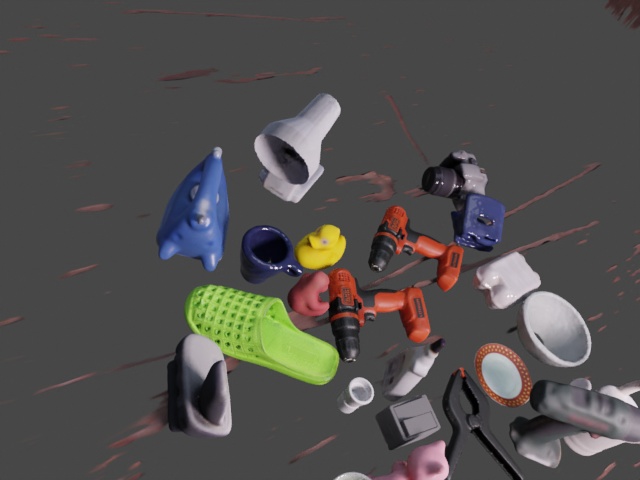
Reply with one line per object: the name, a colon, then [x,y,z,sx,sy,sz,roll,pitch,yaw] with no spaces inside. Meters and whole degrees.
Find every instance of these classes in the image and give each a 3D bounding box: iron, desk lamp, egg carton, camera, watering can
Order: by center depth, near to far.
iron: [-0.202,-0.081,1.003,0.119,0.141,0.258,16,51,-16]
watering can: [0.531,0.318,1.049,0.173,0.194,0.101,14,51,-17]
desk lamp: [-0.045,-0.173,1.101,0.118,0.213,0.203,35,48,1]
egg carton: [0.402,0.089,1.234,0.151,0.069,0.107,-21,68,-36]
camera: [0.312,-0.150,1.341,0.137,0.100,0.143,8,53,-22]

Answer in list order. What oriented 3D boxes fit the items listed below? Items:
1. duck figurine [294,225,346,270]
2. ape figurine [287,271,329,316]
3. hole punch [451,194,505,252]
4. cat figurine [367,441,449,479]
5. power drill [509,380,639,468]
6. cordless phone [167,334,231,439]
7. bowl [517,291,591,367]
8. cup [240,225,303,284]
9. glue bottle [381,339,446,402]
duck figurine: [0.010,0.004,1.085,0.105,0.086,0.077,-13,63,-33]
ape figurine: [-0.013,0.088,1.008,0.076,0.092,0.077,4,55,-24]
hole punch: [0.362,-0.038,1.292,0.109,0.091,0.101,14,51,-17]
cat figurine: [0.141,0.360,0.871,0.128,0.117,0.067,-15,64,-34]
power drill: [0.442,0.323,0.990,0.230,0.208,0.075,24,49,-9]
cordless phone: [-0.153,0.188,0.802,0.094,0.185,0.147,0,57,-26]
bowl: [0.469,0.194,1.187,0.168,0.074,0.167,14,52,-18]
cup: [-0.091,0.042,1.001,0.118,0.095,0.092,32,48,-2]
glue bottle: [0.160,0.207,0.955,0.037,0.173,0.078,27,49,-6]
